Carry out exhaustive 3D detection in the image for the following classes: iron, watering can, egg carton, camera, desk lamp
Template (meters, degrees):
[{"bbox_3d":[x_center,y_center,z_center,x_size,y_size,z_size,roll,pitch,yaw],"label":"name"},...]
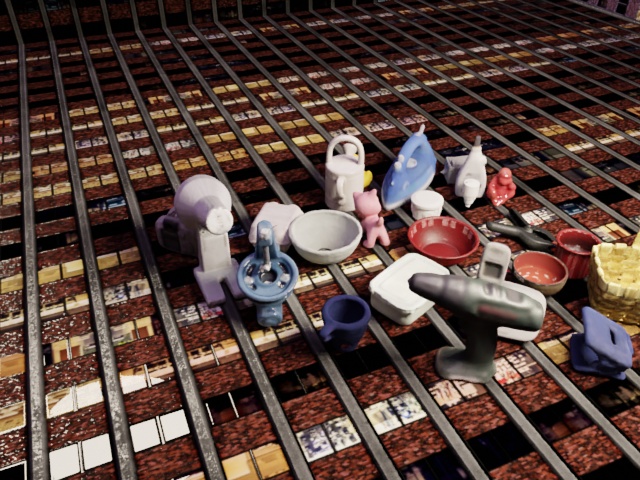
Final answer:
[{"bbox_3d":[0.230,-0.199,1.522,0.118,0.141,0.259,17,40,21],"label":"iron"},{"bbox_3d":[0.061,-0.182,1.454,0.101,0.194,0.172,-7,37,-9],"label":"watering can"},{"bbox_3d":[-0.103,-0.032,1.357,0.107,0.069,0.150,8,38,10],"label":"egg carton"},{"bbox_3d":[-0.293,-0.041,1.343,0.142,0.101,0.137,15,39,19],"label":"camera"},{"bbox_3d":[-0.222,-0.009,1.206,0.118,0.214,0.202,-16,40,-20],"label":"desk lamp"}]

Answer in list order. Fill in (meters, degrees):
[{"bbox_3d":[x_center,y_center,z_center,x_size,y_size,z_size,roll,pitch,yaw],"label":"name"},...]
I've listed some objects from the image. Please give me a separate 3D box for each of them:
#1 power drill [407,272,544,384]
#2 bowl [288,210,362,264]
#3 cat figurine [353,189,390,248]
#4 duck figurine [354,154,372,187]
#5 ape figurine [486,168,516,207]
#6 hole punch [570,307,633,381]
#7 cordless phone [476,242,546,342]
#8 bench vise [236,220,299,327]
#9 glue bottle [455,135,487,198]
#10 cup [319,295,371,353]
[{"bbox_3d":[0.259,0.151,0.998,0.229,0.208,0.075,5,37,6],"label":"power drill"},{"bbox_3d":[0.012,0.005,1.304,0.167,0.075,0.167,0,37,0],"label":"bowl"},{"bbox_3d":[0.121,-0.062,1.358,0.067,0.118,0.127,-11,38,-14],"label":"cat figurine"},{"bbox_3d":[0.092,-0.194,1.560,0.104,0.086,0.077,12,39,15],"label":"duck figurine"},{"bbox_3d":[0.473,-0.145,1.491,0.078,0.092,0.076,0,37,1],"label":"ape figurine"},{"bbox_3d":[0.521,0.186,1.051,0.101,0.091,0.109,10,38,12],"label":"hole punch"},{"bbox_3d":[0.360,0.096,1.092,0.147,0.185,0.094,13,39,16],"label":"cordless phone"},{"bbox_3d":[-0.118,0.035,1.142,0.122,0.220,0.206,-14,39,-18],"label":"bench vise"},{"bbox_3d":[0.398,-0.192,1.486,0.078,0.173,0.037,4,37,6],"label":"glue bottle"},{"bbox_3d":[0.039,0.171,1.066,0.091,0.095,0.118,26,44,30],"label":"cup"}]
